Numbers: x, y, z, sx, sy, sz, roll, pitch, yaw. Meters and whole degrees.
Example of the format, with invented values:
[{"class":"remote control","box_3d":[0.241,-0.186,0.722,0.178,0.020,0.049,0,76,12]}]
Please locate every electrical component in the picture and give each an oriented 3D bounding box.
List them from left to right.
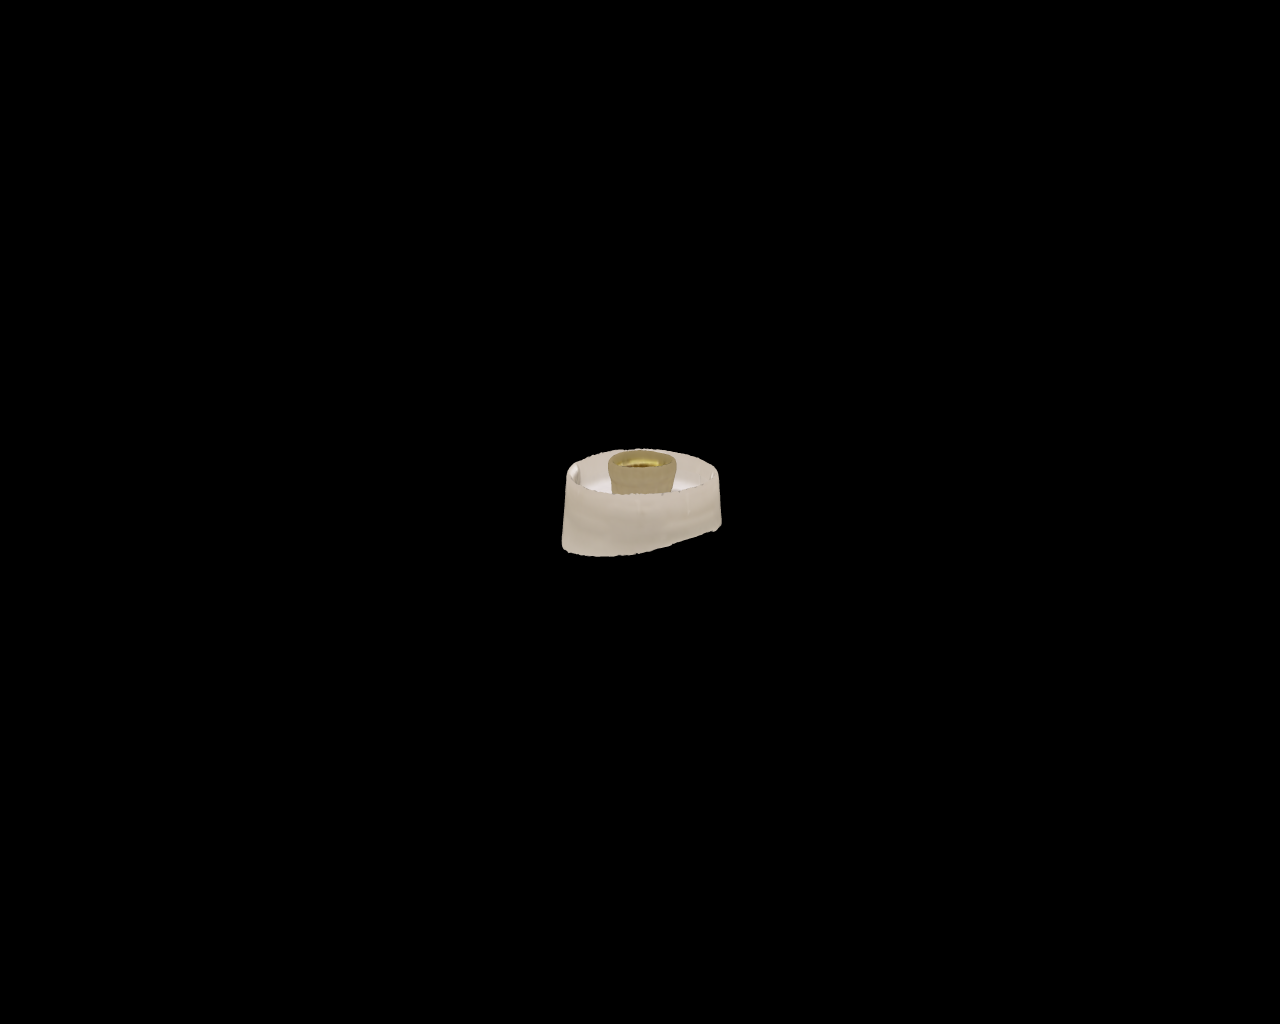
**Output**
[{"class":"electrical component","box_3d":[0.001,-0.003,0.650,0.099,0.064,0.099,0,21,0]}]
